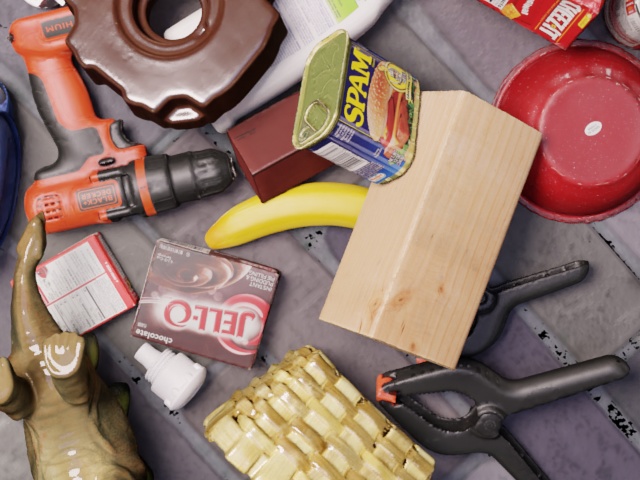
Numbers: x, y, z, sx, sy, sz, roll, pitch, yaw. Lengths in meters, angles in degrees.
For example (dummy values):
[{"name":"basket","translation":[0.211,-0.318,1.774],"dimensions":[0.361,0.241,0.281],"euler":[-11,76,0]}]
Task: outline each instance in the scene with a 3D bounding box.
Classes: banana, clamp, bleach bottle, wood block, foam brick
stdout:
[{"name":"banana","translation":[0.000,-0.017,0.931],"dimensions":[0.198,0.037,0.069],"euler":[6,95,0]},{"name":"clamp","translation":[0.135,0.036,0.935],"dimensions":[0.171,0.039,0.120],"euler":[-41,88,5]},{"name":"bleach bottle","translation":[0.000,-0.194,0.902],"dimensions":[0.251,0.068,0.102],"euler":[-29,95,1]},{"name":"wood block","translation":[0.091,-0.010,0.876],"dimensions":[0.090,0.091,0.206],"euler":[23,85,-28]},{"name":"clamp","translation":[0.154,0.145,0.928],"dimensions":[0.210,0.036,0.165],"euler":[20,111,-4]},{"name":"foam brick","translation":[-0.031,-0.079,0.905],"dimensions":[0.078,0.051,0.053],"euler":[-28,64,-5]}]

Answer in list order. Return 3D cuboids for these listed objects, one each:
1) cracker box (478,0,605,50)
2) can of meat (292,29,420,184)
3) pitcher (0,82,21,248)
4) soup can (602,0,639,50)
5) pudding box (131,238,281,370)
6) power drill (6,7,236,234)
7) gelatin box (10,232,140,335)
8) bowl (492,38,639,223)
[{"name":"cracker box","translation":[0.151,-0.280,0.860],"dimensions":[0.213,0.072,0.164],"euler":[29,71,-1]},{"name":"can of meat","translation":[0.032,-0.105,0.860],"dimensions":[0.083,0.058,0.102],"euler":[25,59,-30]},{"name":"pitcher","translation":[-0.381,-0.071,0.895],"dimensions":[0.243,0.149,0.145],"euler":[10,111,3]},{"name":"soup can","translation":[0.278,-0.195,0.878],"dimensions":[0.068,0.102,0.068],"euler":[0,95,1]},{"name":"pudding box","translation":[-0.100,0.055,0.939],"dimensions":[0.113,0.039,0.090],"euler":[16,96,-1]},{"name":"power drill","translation":[-0.178,-0.109,0.915],"dimensions":[0.184,0.057,0.187],"euler":[-13,94,-1]},{"name":"gelatin box","translation":[-0.217,0.046,0.944],"dimensions":[0.089,0.030,0.073],"euler":[-29,96,3]},{"name":"bowl","translation":[0.227,-0.093,0.913],"dimensions":[0.162,0.055,0.162],"euler":[0,95,0]}]
